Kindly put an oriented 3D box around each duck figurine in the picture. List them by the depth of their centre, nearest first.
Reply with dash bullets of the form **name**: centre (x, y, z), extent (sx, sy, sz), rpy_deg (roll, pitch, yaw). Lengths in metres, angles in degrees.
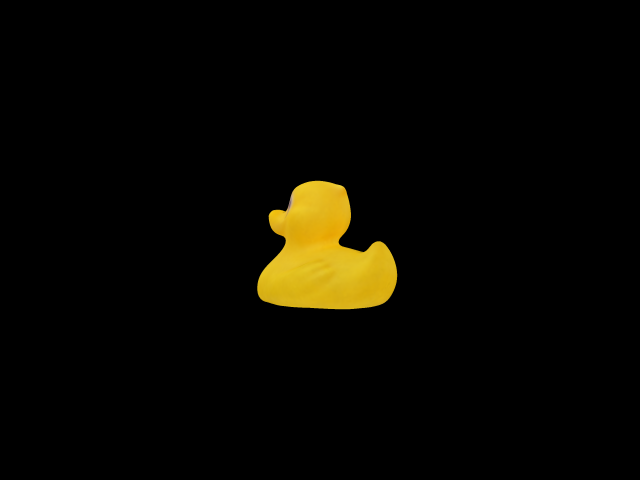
- **duck figurine**: centre (0.004, 0.001, 0.400), extent (0.104, 0.086, 0.078), rpy_deg (1, 2, 35)
